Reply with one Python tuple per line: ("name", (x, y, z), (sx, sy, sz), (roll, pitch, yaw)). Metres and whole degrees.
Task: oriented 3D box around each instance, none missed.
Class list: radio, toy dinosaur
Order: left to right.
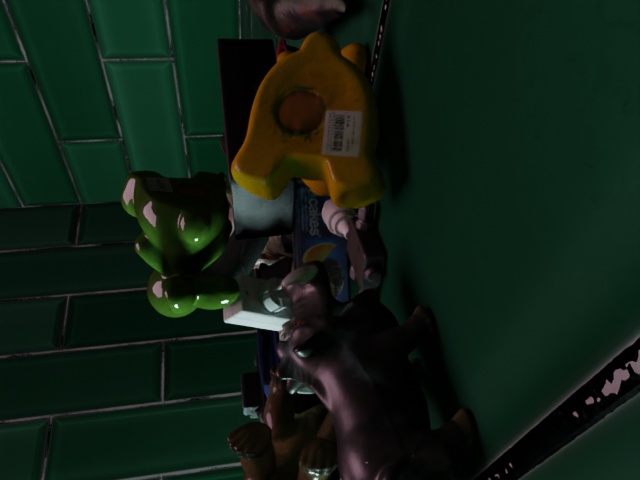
("radio", (-0.079, -0.120, 0.643), (0.131, 0.073, 0.230), (99, 165, -56))
("toy dinosaur", (-0.044, -0.314, 0.625), (0.192, 0.131, 0.405), (78, 177, -60))
("toy dinosaur", (-0.025, 0.232, 0.547), (0.471, 0.105, 0.198), (-12, -62, -75))

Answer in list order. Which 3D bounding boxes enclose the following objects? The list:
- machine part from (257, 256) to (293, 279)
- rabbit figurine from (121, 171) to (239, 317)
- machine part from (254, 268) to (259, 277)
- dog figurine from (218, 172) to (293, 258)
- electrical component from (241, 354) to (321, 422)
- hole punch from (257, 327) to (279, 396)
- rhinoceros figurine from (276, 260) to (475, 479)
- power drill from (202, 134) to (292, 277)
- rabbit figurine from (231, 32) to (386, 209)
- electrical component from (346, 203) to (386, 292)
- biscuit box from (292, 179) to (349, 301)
("machine part", (-0.056, 0.046, 0.882), (0.139, 0.039, 0.084), (-30, 50, 44))
("rabbit figurine", (-0.152, 0.022, 0.623), (0.159, 0.121, 0.170), (43, 130, 44))
("machine part", (-0.094, 0.023, 1.116), (0.201, 0.087, 0.201), (104, 159, -57))
("dog figurine", (-0.083, -0.010, 0.855), (0.121, 0.191, 0.172), (-67, -16, -1))
("electrical component", (-0.056, 0.236, 0.845), (0.058, 0.134, 0.115), (95, 164, -47))
("hole punch", (-0.053, 0.175, 0.776), (0.115, 0.092, 0.142), (36, -146, -41))
("rhinoceros figurine", (0.026, 0.093, 0.378), (0.073, 0.112, 0.190), (93, 160, -45))
("power drill", (-0.111, -0.025, 0.745), (0.232, 0.207, 0.086), (36, 171, 26))
("rabbit figurine", (-0.005, -0.097, 0.487), (0.173, 0.122, 0.162), (46, -140, -76))
("electrical component", (0.043, 0.012, 0.502), (0.063, 0.021, 0.093), (-106, 17, -50))
("biscuit box", (-0.001, -0.002, 0.640), (0.063, 0.059, 0.202), (-130, 36, -76))
